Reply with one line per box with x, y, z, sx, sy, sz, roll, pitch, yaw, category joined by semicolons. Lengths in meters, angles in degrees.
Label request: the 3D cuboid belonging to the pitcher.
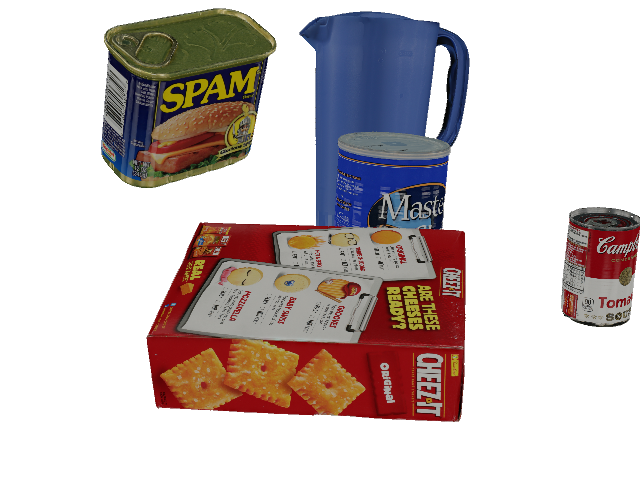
0.065;-0.123;1.157;0.149;0.243;0.144;9;12;28;pitcher

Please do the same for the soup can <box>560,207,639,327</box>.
0.272;0.026;1.041;0.068;0.102;0.068;1;18;0;soup can

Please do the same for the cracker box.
-0.002;0.056;0.784;0.214;0.072;0.164;2;30;7;cracker box

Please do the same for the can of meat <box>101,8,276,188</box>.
-0.083;-0.087;0.654;0.101;0.084;0.057;-19;49;-36;can of meat

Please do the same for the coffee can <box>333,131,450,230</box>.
0.063;-0.023;0.987;0.103;0.140;0.103;3;15;-1;coffee can
